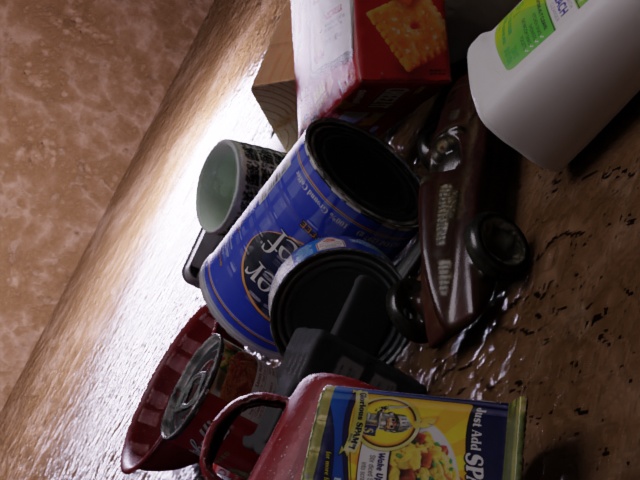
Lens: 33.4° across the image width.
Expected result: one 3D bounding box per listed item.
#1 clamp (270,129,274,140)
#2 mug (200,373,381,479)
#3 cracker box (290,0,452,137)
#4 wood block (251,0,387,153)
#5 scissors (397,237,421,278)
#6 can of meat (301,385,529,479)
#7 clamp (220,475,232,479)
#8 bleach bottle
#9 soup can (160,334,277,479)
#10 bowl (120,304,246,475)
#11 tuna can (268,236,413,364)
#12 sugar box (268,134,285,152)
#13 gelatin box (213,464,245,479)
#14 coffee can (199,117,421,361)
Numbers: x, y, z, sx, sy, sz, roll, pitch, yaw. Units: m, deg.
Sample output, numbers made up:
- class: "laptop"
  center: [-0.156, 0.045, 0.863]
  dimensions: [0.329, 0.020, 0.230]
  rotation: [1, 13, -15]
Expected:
- class: "clamp"
  center: [0.020, -0.169, 1.085]
  dimensions: [0.164, 0.036, 0.210]
  rotation: [-61, 18, -5]
- class: "mug"
  center: [-0.001, 0.113, 0.513]
  dimensions: [0.081, 0.117, 0.093]
  rotation: [-62, -16, -24]
- class: "cracker box"
  center: [0.029, -0.190, 0.753]
  dimensions: [0.164, 0.072, 0.214]
  rotation: [149, 119, -73]
- class: "wood block"
  center: [0.022, -0.178, 0.941]
  dimensions: [0.091, 0.090, 0.206]
  rotation: [-5, 47, 28]
- class: "scissors"
  center: [0.016, 0.066, 0.715]
  dimensions: [0.202, 0.016, 0.096]
  rotation: [-60, 16, -1]
- class: "can of meat"
  center: [0.036, 0.108, 0.420]
  dimensions: [0.057, 0.084, 0.102]
  rotation: [83, -165, -45]
- class: "clamp"
  center: [-0.064, 0.162, 0.604]
  dimensions: [0.172, 0.120, 0.039]
  rotation: [-2, 88, 56]
- class: "bleach bottle"
  center: [0.177, -0.150, 0.519]
  dimensions: [0.251, 0.068, 0.102]
  rotation: [-48, 19, 30]
- class: "soup can"
  center: [-0.034, 0.108, 0.632]
  dimensions: [0.069, 0.102, 0.068]
  rotation: [-53, 17, 23]
- class: "bowl"
  center: [-0.105, 0.133, 0.897]
  dimensions: [0.162, 0.055, 0.162]
  rotation: [-53, 17, 24]
- class: "tuna can"
  center: [0.011, 0.041, 0.644]
  dimensions: [0.086, 0.086, 0.034]
  rotation: [-57, 13, 11]
- class: "sugar box"
  center: [-0.056, -0.027, 1.055]
  dimensions: [0.176, 0.048, 0.093]
  rotation: [-63, 16, 2]
- class: "gelatin box"
  center: [-0.059, 0.136, 0.761]
  dimensions: [0.089, 0.030, 0.073]
  rotation: [-101, 30, -73]
- class: "coffee can"
  center: [-0.005, 0.001, 0.735]
  dimensions: [0.140, 0.102, 0.102]
  rotation: [-51, 18, 31]
